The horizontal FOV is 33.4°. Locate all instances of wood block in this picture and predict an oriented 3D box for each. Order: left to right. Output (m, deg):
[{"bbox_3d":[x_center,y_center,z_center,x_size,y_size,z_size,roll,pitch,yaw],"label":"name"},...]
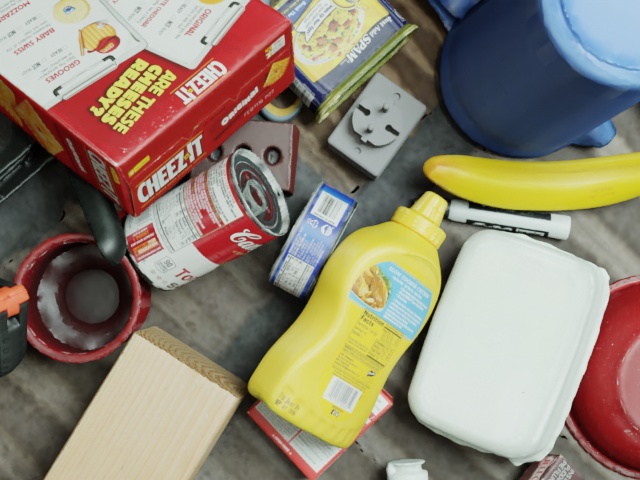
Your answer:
[{"bbox_3d":[-0.146,0.176,0.791,0.091,0.090,0.206,31,90,3],"label":"wood block"}]

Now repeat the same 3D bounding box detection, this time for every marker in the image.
[{"bbox_3d":[0.132,-0.019,0.824,0.121,0.020,0.020,9,88,2],"label":"marker"}]

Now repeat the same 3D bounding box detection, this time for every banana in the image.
[{"bbox_3d":[0.175,-0.049,0.801,0.198,0.069,0.037,-5,55,2],"label":"banana"}]

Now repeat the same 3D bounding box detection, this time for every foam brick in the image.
[{"bbox_3d":[-0.057,-0.063,0.815,0.078,0.051,0.053,3,88,1],"label":"foam brick"}]

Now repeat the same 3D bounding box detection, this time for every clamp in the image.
[{"bbox_3d":[-0.252,0.079,0.780,0.039,0.172,0.120,-36,100,-39],"label":"clamp"},{"bbox_3d":[-0.204,-0.070,0.789,0.165,0.036,0.210,-3,59,14],"label":"clamp"}]

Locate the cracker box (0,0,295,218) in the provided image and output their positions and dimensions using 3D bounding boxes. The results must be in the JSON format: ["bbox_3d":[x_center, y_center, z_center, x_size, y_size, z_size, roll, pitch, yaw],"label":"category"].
[{"bbox_3d":[-0.149,-0.137,0.758,0.214,0.072,0.164,37,67,23],"label":"cracker box"}]

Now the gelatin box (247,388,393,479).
[{"bbox_3d":[0.001,0.127,0.817,0.089,0.030,0.073,-44,87,-2],"label":"gelatin box"}]

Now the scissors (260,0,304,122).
[{"bbox_3d":[-0.032,-0.179,0.837,0.096,0.016,0.202,25,89,1],"label":"scissors"}]

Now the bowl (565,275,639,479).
[{"bbox_3d":[0.261,0.105,0.799,0.162,0.055,0.162,0,88,1],"label":"bowl"}]

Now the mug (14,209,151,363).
[{"bbox_3d":[-0.168,0.032,0.800,0.093,0.081,0.117,22,89,2],"label":"mug"}]

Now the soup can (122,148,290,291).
[{"bbox_3d":[-0.082,-0.013,0.766,0.102,0.068,0.068,-27,87,21],"label":"soup can"}]

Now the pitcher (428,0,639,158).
[{"bbox_3d":[0.159,-0.141,0.715,0.149,0.243,0.145,-2,88,-5],"label":"pitcher"}]

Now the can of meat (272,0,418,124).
[{"bbox_3d":[0.007,-0.153,0.803,0.102,0.057,0.084,-44,90,-9],"label":"can of meat"}]

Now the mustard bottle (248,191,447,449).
[{"bbox_3d":[0.034,0.049,0.764,0.096,0.058,0.191,36,85,-39],"label":"mustard bottle"}]

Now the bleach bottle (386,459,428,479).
[{"bbox_3d":[0.063,0.292,0.794,0.102,0.068,0.251,-3,86,-2],"label":"bleach bottle"}]

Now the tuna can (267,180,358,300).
[{"bbox_3d":[-0.005,0.001,0.794,0.034,0.086,0.086,28,89,1],"label":"tuna can"}]

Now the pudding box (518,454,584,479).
[{"bbox_3d":[0.166,0.227,0.781,0.090,0.039,0.113,47,70,-7],"label":"pudding box"}]
